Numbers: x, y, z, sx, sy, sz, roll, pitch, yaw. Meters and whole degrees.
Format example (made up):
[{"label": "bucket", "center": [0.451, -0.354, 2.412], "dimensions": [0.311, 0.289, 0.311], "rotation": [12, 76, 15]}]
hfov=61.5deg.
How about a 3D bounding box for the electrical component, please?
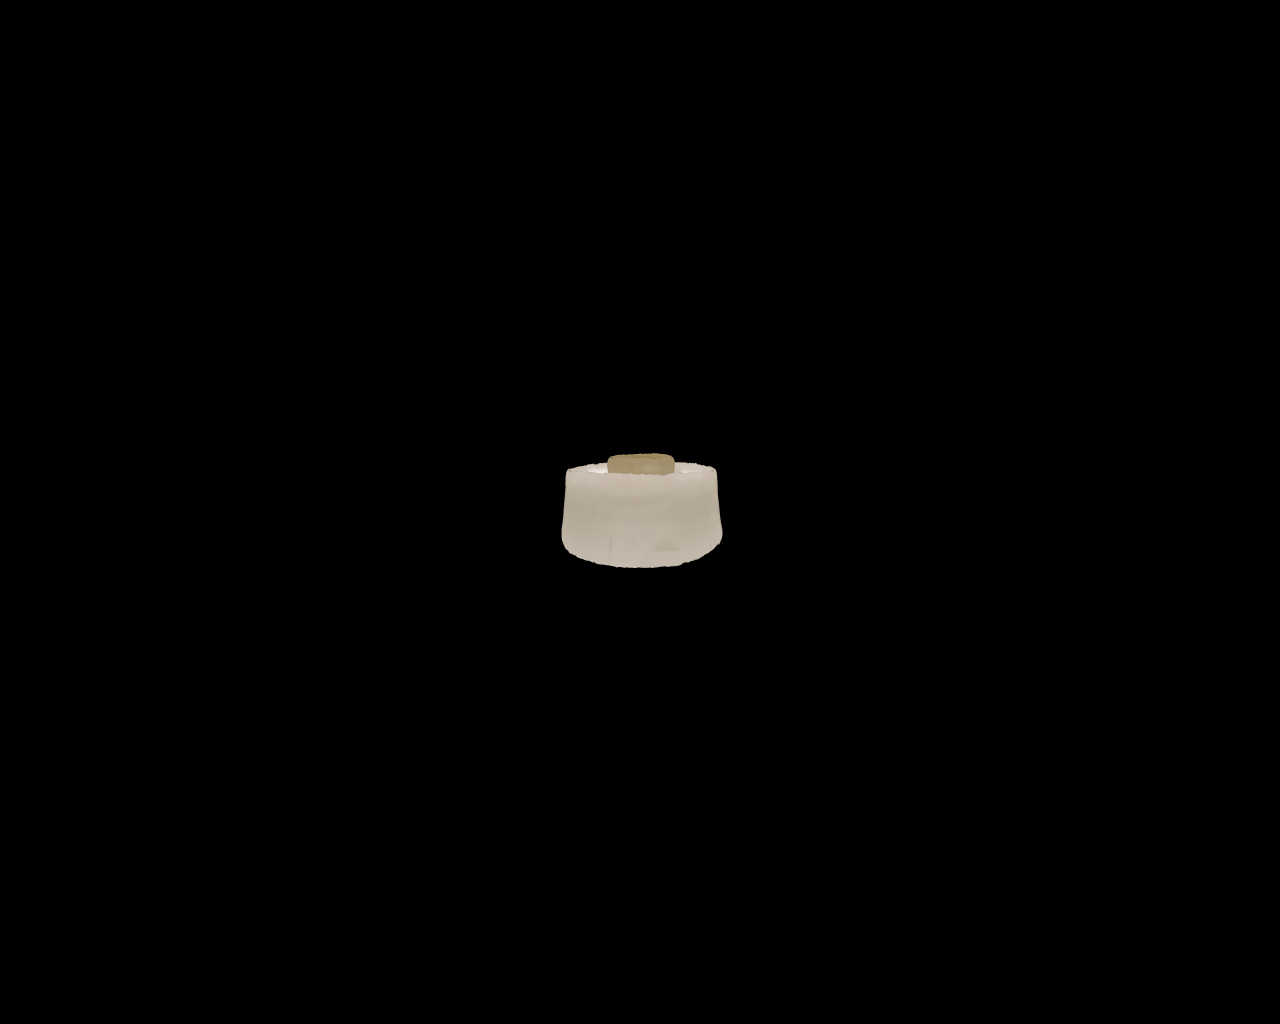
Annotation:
[{"label": "electrical component", "center": [0.001, -0.003, 0.650], "dimensions": [0.099, 0.064, 0.099], "rotation": [0, 7, 0]}]
